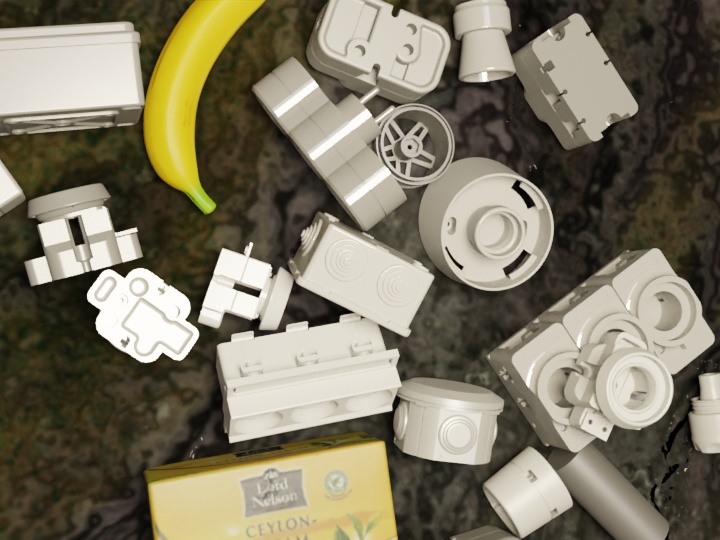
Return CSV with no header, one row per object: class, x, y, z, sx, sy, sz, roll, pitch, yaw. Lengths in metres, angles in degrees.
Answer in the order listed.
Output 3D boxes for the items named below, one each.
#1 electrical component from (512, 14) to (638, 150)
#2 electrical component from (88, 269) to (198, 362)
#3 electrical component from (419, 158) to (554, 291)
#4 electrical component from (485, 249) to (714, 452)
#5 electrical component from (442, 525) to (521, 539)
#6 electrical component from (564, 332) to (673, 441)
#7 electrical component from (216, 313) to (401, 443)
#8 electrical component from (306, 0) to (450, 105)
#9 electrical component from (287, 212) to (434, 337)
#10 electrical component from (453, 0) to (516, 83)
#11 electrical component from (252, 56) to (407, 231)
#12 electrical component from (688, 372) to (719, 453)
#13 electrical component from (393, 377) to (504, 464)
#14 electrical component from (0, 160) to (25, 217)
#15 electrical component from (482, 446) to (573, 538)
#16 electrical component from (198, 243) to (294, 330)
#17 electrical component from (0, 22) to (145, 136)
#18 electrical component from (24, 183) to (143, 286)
electrical component,0.165,-0.145,0.843,0.050,0.056,0.089,-36,96,-13
electrical component,-0.153,0.032,0.756,0.078,0.057,0.058,36,80,-10
electrical component,0.098,-0.034,0.831,0.099,0.064,0.099,-3,102,-13
electrical component,0.189,0.061,0.839,0.150,0.062,0.089,-35,96,-13
electrical component,0.080,0.232,0.806,0.095,0.059,0.053,-14,91,-14
electrical component,0.188,0.084,0.774,0.058,0.057,0.078,28,82,-12
electrical component,-0.040,0.076,0.776,0.121,0.078,0.063,-9,61,-14
electrical component,0.012,-0.164,0.804,0.095,0.059,0.053,20,83,-13
electrical component,0.000,0.000,0.776,0.100,0.099,0.048,26,95,-12
electrical component,0.096,-0.177,0.833,0.045,0.045,0.055,-5,89,-14
electrical component,-0.010,-0.102,0.778,0.074,0.052,0.138,-38,76,-2
electrical component,0.288,0.115,0.871,0.043,0.043,0.062,-8,89,-14
electrical component,0.064,0.110,0.797,0.080,0.080,0.051,8,92,-14
electrical component,-0.285,-0.064,0.732,0.076,0.047,0.083,-36,96,-13
electrical component,0.127,0.171,0.823,0.047,0.055,0.055,-34,96,-9
electrical component,-0.080,0.015,0.782,0.055,0.048,0.066,19,83,-5
electrical component,-0.203,-0.126,0.724,0.109,0.109,0.056,-7,92,-14
electrical component,-0.197,-0.027,0.748,0.078,0.058,0.057,-16,95,-14
